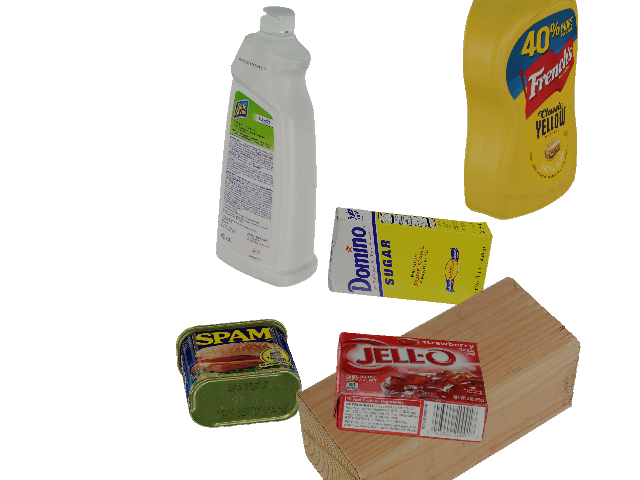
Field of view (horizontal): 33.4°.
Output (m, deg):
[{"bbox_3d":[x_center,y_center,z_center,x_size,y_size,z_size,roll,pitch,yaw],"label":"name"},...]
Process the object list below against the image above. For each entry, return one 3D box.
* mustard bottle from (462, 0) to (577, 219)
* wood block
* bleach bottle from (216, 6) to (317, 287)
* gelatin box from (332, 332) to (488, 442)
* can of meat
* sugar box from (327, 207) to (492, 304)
[{"bbox_3d":[0.136,-0.117,0.719,0.096,0.191,0.058,-27,34,-35],"label":"mustard bottle"},{"bbox_3d":[0.094,0.126,0.846,0.205,0.090,0.091,-27,48,-18],"label":"wood block"},{"bbox_3d":[-0.043,-0.089,0.995,0.103,0.251,0.067,23,30,30],"label":"bleach bottle"},{"bbox_3d":[0.053,0.087,0.648,0.089,0.030,0.073,5,24,1],"label":"gelatin box"},{"bbox_3d":[-0.071,0.117,0.936,0.102,0.057,0.084,-5,27,-11],"label":"can of meat"},{"bbox_3d":[0.100,0.019,1.214,0.176,0.093,0.048,4,22,-4],"label":"sugar box"}]
